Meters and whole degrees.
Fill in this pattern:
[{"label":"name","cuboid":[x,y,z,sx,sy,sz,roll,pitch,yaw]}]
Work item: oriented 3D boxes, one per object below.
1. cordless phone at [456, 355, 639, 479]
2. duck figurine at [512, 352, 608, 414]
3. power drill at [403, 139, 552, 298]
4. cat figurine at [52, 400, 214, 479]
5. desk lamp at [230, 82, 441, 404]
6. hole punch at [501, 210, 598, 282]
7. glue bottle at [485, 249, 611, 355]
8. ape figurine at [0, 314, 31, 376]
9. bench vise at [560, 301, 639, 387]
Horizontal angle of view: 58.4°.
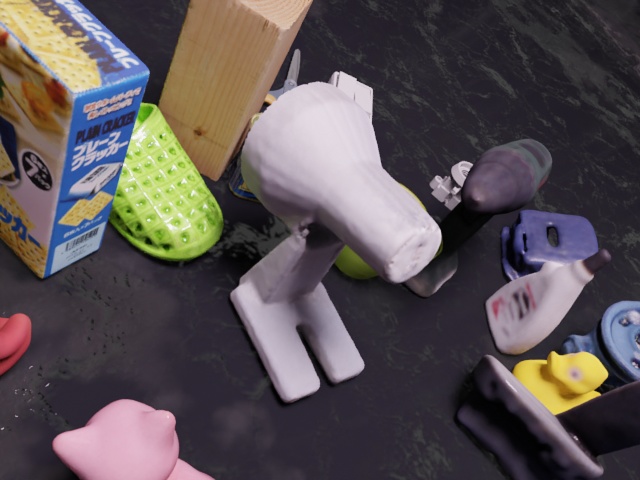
[{"label":"cordless phone","cuboid":[0.237,0.154,0.550,0.147,0.185,0.094,43,45,6]},{"label":"duck figurine","cuboid":[0.283,0.160,0.644,0.105,0.086,0.077,28,45,-9]},{"label":"power drill","cuboid":[0.167,-0.028,0.636,0.075,0.208,0.230,47,45,10]},{"label":"cat figurine","cuboid":[-0.110,0.154,0.382,0.128,0.117,0.067,31,45,-6]},{"label":"desk lamp","cuboid":[0.005,0.002,0.508,0.118,0.213,0.203,-13,63,-38]},{"label":"hole punch","cuboid":[0.309,0.010,0.778,0.101,0.091,0.108,25,46,-13]},{"label":"glue bottle","cuboid":[0.257,0.061,0.646,0.037,0.173,0.078,10,51,-25]},{"label":"ape figurine","cuboid":[-0.244,0.059,0.394,0.078,0.092,0.076,29,45,-9]},{"label":"bench vise","cuboid":[0.426,0.117,0.673,0.208,0.219,0.121,7,52,-27]}]
